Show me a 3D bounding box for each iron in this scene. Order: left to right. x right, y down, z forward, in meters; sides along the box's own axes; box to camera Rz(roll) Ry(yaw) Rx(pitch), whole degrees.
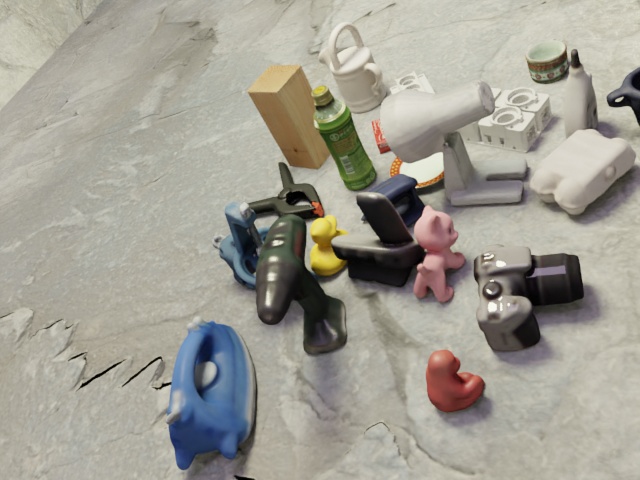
[{"bbox_3d":[-0.179,0.205,0.880,0.118,0.142,0.258,-18,43,14],"label":"iron"}]

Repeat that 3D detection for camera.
[{"bbox_3d":[0.285,0.064,0.784,0.136,0.101,0.143,-8,46,23],"label":"camera"}]

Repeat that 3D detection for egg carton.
[{"bbox_3d":[0.414,-0.109,0.904,0.150,0.070,0.107,-40,42,-11],"label":"egg carton"}]

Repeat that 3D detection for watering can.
[{"bbox_3d":[0.066,-0.393,1.287,0.172,0.195,0.101,3,51,32],"label":"watering can"}]

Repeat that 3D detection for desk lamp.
[{"bbox_3d":[0.225,-0.166,0.959,0.202,0.214,0.118,-1,49,29],"label":"desk lamp"}]

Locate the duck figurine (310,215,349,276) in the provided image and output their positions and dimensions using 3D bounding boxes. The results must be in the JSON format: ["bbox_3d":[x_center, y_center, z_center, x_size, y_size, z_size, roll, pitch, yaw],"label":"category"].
[{"bbox_3d":[0.009,0.004,1.012,0.077,0.086,0.105,4,52,33],"label":"duck figurine"}]

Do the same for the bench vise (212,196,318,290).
[{"bbox_3d":[-0.126,0.016,0.975,0.206,0.220,0.121,-2,48,28],"label":"bench vise"}]

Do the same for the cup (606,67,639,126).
[{"bbox_3d":[0.529,-0.220,0.929,0.117,0.095,0.091,-16,43,15],"label":"cup"}]

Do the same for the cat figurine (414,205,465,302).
[{"bbox_3d":[0.175,0.012,0.885,0.067,0.118,0.128,3,51,32],"label":"cat figurine"}]

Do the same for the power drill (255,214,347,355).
[{"bbox_3d":[-0.030,0.080,0.867,0.075,0.209,0.229,-17,43,14],"label":"power drill"}]

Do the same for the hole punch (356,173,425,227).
[{"bbox_3d":[0.120,-0.073,1.021,0.108,0.091,0.100,-32,41,-2],"label":"hole punch"}]

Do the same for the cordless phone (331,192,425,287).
[{"bbox_3d":[0.078,-0.018,0.919,0.147,0.186,0.094,3,51,32],"label":"cordless phone"}]

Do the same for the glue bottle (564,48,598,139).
[{"bbox_3d":[0.428,-0.240,0.947,0.037,0.174,0.078,13,57,38],"label":"glue bottle"}]

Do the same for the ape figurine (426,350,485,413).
[{"bbox_3d":[0.167,0.177,0.747,0.076,0.092,0.077,-37,42,-7],"label":"ape figurine"}]
